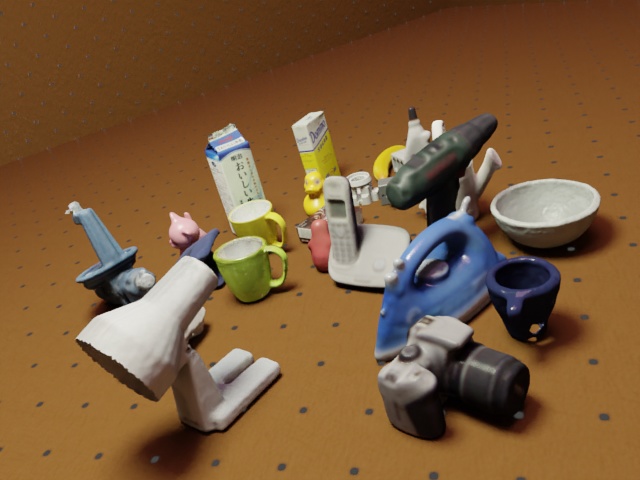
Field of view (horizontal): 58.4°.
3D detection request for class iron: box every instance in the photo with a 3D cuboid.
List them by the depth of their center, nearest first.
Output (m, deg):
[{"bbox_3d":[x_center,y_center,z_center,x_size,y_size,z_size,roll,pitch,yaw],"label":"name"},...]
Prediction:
[{"bbox_3d":[0.156,0.049,0.820,0.259,0.142,0.118,-34,32,-32],"label":"iron"}]

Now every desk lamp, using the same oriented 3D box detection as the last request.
[{"bbox_3d":[-0.177,0.142,0.735,0.117,0.214,0.204,9,36,39],"label":"desk lamp"}]

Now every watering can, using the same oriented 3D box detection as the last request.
[{"bbox_3d":[0.240,-0.128,1.054,0.173,0.194,0.101,-15,27,1],"label":"watering can"}]

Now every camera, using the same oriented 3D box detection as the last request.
[{"bbox_3d":[0.158,0.155,0.662,0.136,0.101,0.143,13,38,43],"label":"camera"}]

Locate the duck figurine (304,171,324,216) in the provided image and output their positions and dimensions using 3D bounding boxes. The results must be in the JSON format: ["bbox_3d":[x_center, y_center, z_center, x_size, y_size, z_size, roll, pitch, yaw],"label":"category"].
[{"bbox_3d":[-0.005,-0.112,1.270,0.077,0.086,0.105,-4,29,21],"label":"duck figurine"}]

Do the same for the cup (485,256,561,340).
[{"bbox_3d":[0.262,0.089,0.739,0.091,0.095,0.118,0,31,28],"label":"cup"}]

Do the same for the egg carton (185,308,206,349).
[{"bbox_3d":[-0.254,0.151,0.917,0.107,0.069,0.150,-2,30,24],"label":"egg carton"}]

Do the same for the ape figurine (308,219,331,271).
[{"bbox_3d":[0.010,0.004,1.036,0.077,0.092,0.076,5,33,34],"label":"ape figurine"}]

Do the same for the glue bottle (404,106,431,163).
[{"bbox_3d":[0.213,-0.204,1.235,0.078,0.173,0.037,-6,29,18],"label":"glue bottle"}]

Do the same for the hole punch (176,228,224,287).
[{"bbox_3d":[-0.233,0.040,1.093,0.101,0.091,0.108,-11,27,9],"label":"hole punch"}]

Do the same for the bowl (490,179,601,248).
[{"bbox_3d":[0.369,-0.034,0.940,0.167,0.075,0.167,-12,27,7],"label":"bowl"}]

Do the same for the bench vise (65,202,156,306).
[{"bbox_3d":[-0.366,0.030,1.038,0.206,0.220,0.122,-1,31,27],"label":"bench vise"}]

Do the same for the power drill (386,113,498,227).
[{"bbox_3d":[0.218,-0.079,0.957,0.230,0.209,0.075,-28,30,-23],"label":"power drill"}]

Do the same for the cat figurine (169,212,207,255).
[{"bbox_3d":[-0.275,-0.013,1.186,0.067,0.118,0.127,-14,27,2],"label":"cat figurine"}]

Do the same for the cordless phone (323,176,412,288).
[{"bbox_3d":[0.073,-0.015,0.936,0.147,0.185,0.094,3,32,31],"label":"cordless phone"}]
